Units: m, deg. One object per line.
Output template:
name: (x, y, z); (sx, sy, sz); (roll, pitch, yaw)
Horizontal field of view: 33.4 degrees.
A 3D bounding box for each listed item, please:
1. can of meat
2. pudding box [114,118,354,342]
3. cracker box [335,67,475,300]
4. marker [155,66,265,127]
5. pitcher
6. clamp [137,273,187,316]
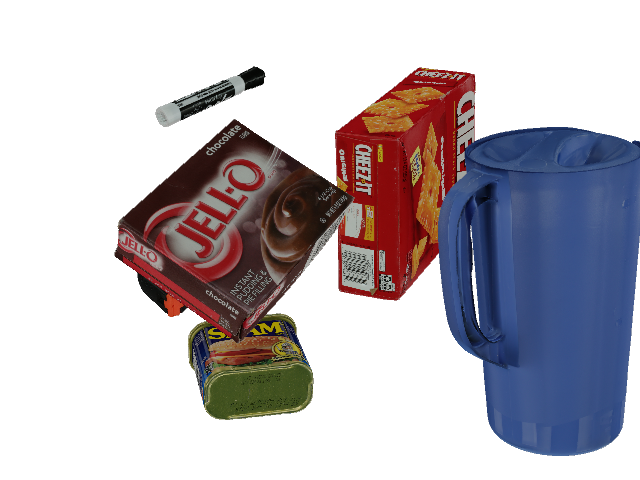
can of meat: (-0.062, 0.113, 0.954); (0.102, 0.057, 0.084); (-5, 27, -13)
pudding box: (-0.048, -0.008, 0.612); (0.090, 0.039, 0.113); (34, 49, 9)
cracker box: (0.089, -0.061, 1.046); (0.072, 0.164, 0.213); (10, 28, 25)
marker: (-0.099, -0.135, 0.987); (0.120, 0.020, 0.020); (-30, 18, -34)
pitcher: (0.172, 0.041, 0.823); (0.149, 0.243, 0.145); (0, 19, 12)
clamp: (-0.145, 0.017, 1.145); (0.120, 0.039, 0.171); (-13, 38, -7)
